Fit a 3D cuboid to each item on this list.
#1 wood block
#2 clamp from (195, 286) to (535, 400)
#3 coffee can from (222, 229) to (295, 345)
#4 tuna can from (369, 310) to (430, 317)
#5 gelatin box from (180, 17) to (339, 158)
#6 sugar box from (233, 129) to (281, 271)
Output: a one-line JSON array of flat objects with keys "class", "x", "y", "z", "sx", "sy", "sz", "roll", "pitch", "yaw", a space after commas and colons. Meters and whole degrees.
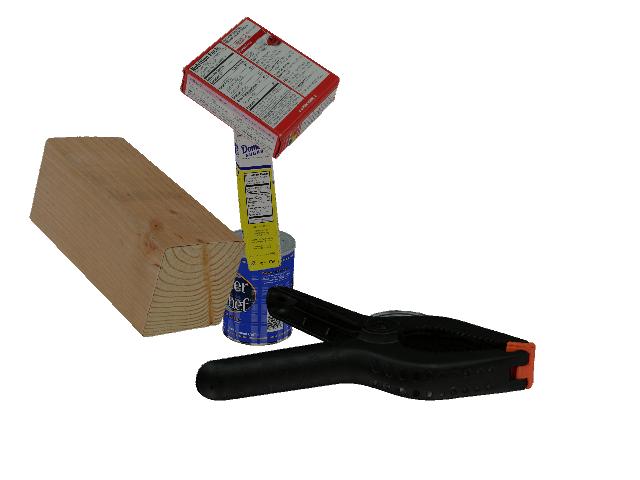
[{"class": "wood block", "x": -0.173, "y": -0.010, "z": 0.981, "sx": 0.090, "sy": 0.091, "sz": 0.206, "roll": -6, "pitch": 34, "yaw": -44}, {"class": "clamp", "x": 0.036, "y": 0.070, "z": 0.717, "sx": 0.210, "sy": 0.036, "sz": 0.164, "roll": 2, "pitch": 18, "yaw": 7}, {"class": "coffee can", "x": -0.089, "y": 0.065, "z": 1.523, "sx": 0.103, "sy": 0.140, "sz": 0.103, "roll": 2, "pitch": 22, "yaw": -1}, {"class": "tuna can", "x": 0.077, "y": 0.101, "z": 1.034, "sx": 0.086, "sy": 0.034, "sz": 0.086, "roll": -1, "pitch": 22, "yaw": 0}, {"class": "gelatin box", "x": -0.043, "y": -0.110, "z": 0.761, "sx": 0.089, "sy": 0.073, "sz": 0.030, "roll": 35, "pitch": -33, "yaw": 11}, {"class": "sugar box", "x": -0.078, "y": -0.062, "z": 1.291, "sx": 0.048, "sy": 0.176, "sz": 0.093, "roll": -9, "pitch": 25, "yaw": -5}]
